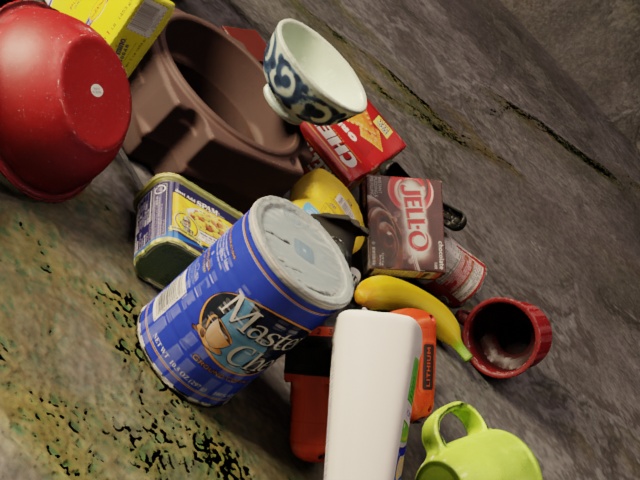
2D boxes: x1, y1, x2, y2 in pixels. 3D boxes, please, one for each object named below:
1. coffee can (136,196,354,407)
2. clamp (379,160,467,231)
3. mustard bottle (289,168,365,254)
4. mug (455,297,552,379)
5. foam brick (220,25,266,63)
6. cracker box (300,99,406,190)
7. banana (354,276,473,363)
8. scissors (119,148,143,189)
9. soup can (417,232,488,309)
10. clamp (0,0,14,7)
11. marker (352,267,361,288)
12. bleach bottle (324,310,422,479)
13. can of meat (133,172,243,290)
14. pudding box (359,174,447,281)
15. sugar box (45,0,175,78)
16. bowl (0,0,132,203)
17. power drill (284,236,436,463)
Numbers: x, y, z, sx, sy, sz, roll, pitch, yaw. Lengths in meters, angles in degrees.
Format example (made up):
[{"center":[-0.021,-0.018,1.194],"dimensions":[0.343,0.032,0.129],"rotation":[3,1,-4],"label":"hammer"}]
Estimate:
[{"center":[-0.058,0.049,0.822],"dimensions":[0.102,0.140,0.103],"rotation":[38,27,-23],"label":"coffee can"},{"center":[0.110,-0.059,1.307],"dimensions":[0.120,0.039,0.171],"rotation":[43,-4,-11],"label":"clamp"},{"center":[-0.007,0.002,1.069],"dimensions":[0.096,0.058,0.191],"rotation":[59,23,-14],"label":"mustard bottle"},{"center":[0.214,0.110,1.260],"dimensions":[0.117,0.093,0.081],"rotation":[20,7,27],"label":"mug"},{"center":[-0.096,-0.211,1.240],"dimensions":[0.053,0.051,0.078],"rotation":[55,25,12],"label":"foam brick"},{"center":[0.001,-0.135,1.264],"dimensions":[0.164,0.072,0.213],"rotation":[50,26,2],"label":"cracker box"},{"center":[0.098,0.073,1.155],"dimensions":[0.197,0.037,0.070],"rotation":[28,17,-39],"label":"banana"},{"center":[-0.193,-0.110,0.936],"dimensions":[0.202,0.016,0.096],"rotation":[58,-7,20],"label":"scissors"},{"center":[0.140,0.026,1.266],"dimensions":[0.102,0.069,0.068],"rotation":[39,27,-20],"label":"soup can"},{"center":[-0.273,-0.204,0.909],"dimensions":[0.210,0.036,0.164],"rotation":[61,1,32],"label":"clamp"},{"center":[0.021,0.060,1.081],"dimensions":[0.020,0.020,0.121],"rotation":[46,25,-7],"label":"marker"},{"center":[0.029,0.183,0.766],"dimensions":[0.102,0.068,0.251],"rotation":[77,19,-71],"label":"bleach bottle"},{"center":[-0.109,0.005,0.904],"dimensions":[0.102,0.058,0.084],"rotation":[32,32,-30],"label":"can of meat"},{"center":[0.091,-0.014,1.188],"dimensions":[0.090,0.039,0.113],"rotation":[3,73,-13],"label":"pudding box"},{"center":[-0.209,-0.235,1.005],"dimensions":[0.048,0.093,0.176],"rotation":[18,27,-50],"label":"sugar box"},{"center":[-0.197,-0.112,0.838],"dimensions":[0.161,0.055,0.162],"rotation":[19,69,-62],"label":"bowl"},{"center":[0.037,0.094,0.927],"dimensions":[0.187,0.057,0.184],"rotation":[9,85,-56],"label":"power drill"}]
